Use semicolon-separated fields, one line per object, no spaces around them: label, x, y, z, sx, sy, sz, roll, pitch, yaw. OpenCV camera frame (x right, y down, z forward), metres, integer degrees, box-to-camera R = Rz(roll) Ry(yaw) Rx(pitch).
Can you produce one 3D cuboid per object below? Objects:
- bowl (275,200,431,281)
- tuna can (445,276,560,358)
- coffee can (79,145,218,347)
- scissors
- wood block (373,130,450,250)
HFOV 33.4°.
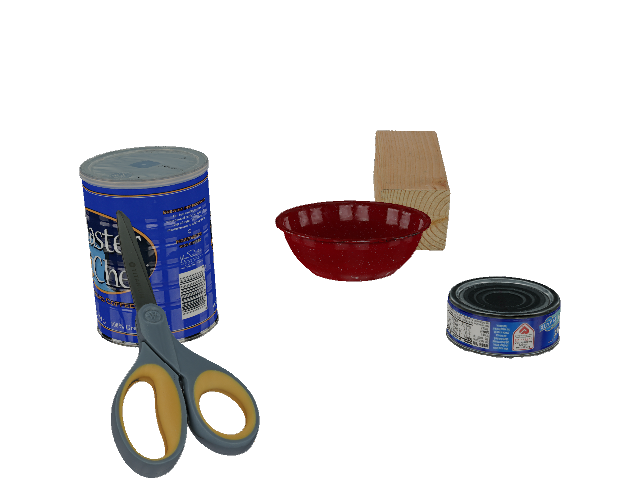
bowl;0.034;0.003;1.106;0.162;0.055;0.162;-1;16;0
tuna can;0.139;0.056;0.809;0.086;0.034;0.086;0;18;0
coffee can;-0.138;0.003;0.875;0.103;0.140;0.103;-2;20;0
scissors;-0.087;0.059;0.666;0.096;0.202;0.016;10;-46;-15
wood block;0.123;-0.073;1.476;0.091;0.090;0.206;1;28;0
